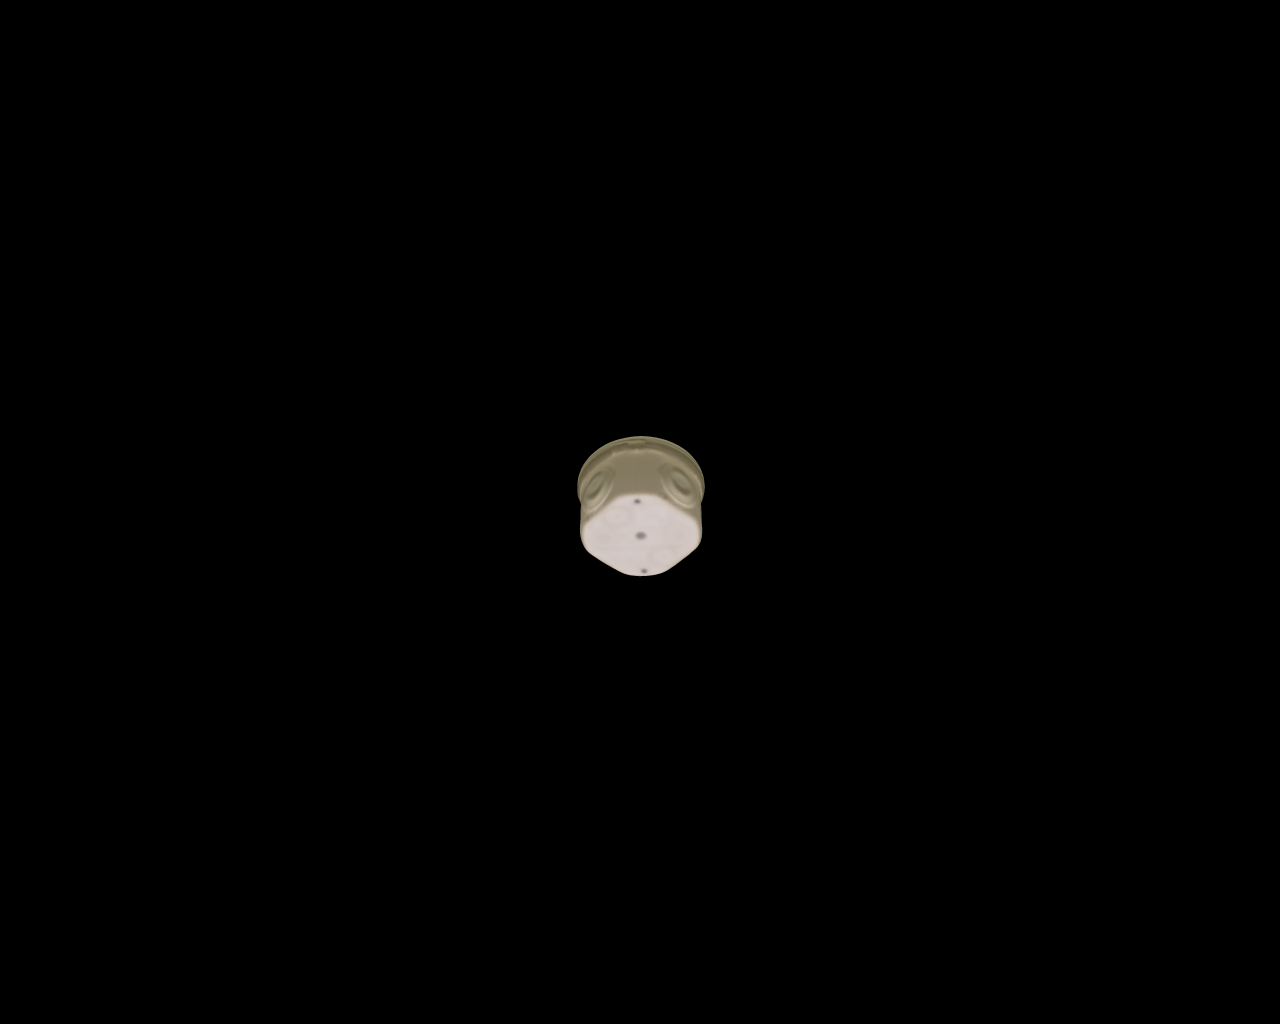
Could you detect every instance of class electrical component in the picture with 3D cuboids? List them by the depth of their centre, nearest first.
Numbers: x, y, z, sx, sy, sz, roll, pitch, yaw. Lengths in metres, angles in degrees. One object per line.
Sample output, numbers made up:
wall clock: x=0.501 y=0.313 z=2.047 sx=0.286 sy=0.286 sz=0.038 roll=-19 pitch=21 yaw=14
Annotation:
electrical component: x=0.001 y=-0.003 z=0.650 sx=0.080 sy=0.080 sz=0.051 roll=0 pitch=44 yaw=0
